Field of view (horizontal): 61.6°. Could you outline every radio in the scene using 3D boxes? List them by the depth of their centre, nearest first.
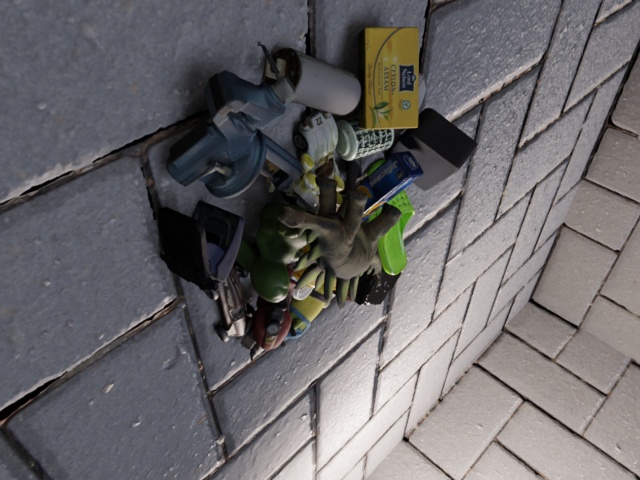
[{"bbox_3d":[0.227,-0.187,1.144,0.073,0.131,0.229,-51,-179,-9],"label":"radio"}]

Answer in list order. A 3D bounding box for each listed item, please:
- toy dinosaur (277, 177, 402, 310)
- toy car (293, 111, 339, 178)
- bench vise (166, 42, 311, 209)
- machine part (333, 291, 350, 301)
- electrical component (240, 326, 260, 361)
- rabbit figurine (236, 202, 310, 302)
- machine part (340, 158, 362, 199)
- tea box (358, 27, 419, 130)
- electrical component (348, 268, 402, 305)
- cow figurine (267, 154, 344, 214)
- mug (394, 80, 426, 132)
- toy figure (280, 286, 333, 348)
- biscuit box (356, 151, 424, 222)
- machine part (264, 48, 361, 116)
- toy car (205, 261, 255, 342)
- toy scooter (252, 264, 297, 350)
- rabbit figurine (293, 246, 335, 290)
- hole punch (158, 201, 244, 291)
[{"bbox_3d":[0.048,0.013,0.928,0.471,0.105,0.198,17,101,-61],"label":"toy dinosaur"},{"bbox_3d":[-0.002,-0.150,1.007,0.073,0.056,0.201,-38,146,-27],"label":"toy car"},{"bbox_3d":[-0.096,-0.137,0.793,0.223,0.129,0.240,-43,143,12],"label":"bench vise"},{"bbox_3d":[0.092,0.075,1.360,0.179,0.056,0.179,-34,143,-30],"label":"machine part"},{"bbox_3d":[-0.135,0.204,1.134,0.102,0.045,0.078,-57,-179,44],"label":"electrical component"},{"bbox_3d":[-0.087,0.021,0.960,0.121,0.159,0.170,27,78,-58],"label":"rabbit figurine"},{"bbox_3d":[0.065,-0.130,1.089,0.084,0.039,0.139,85,11,-54],"label":"machine part"},{"bbox_3d":[0.119,-0.281,0.946,0.098,0.068,0.169,-5,102,-6],"label":"tea box"},{"bbox_3d":[0.141,0.097,1.339,0.115,0.058,0.134,5,117,-56],"label":"electrical component"},{"bbox_3d":[-0.043,-0.100,0.955,0.167,0.068,0.098,29,136,-34],"label":"cow figurine"},{"bbox_3d":[0.175,-0.281,1.105,0.107,0.081,0.109,-54,143,-14],"label":"mug"},{"bbox_3d":[-0.045,0.157,1.224,0.180,0.082,0.089,-45,151,-12],"label":"toy figure"},{"bbox_3d":[0.121,-0.106,1.132,0.063,0.059,0.202,-15,161,-48],"label":"biscuit box"},{"bbox_3d":[-0.007,-0.254,0.878,0.243,0.079,0.079,-4,123,-54],"label":"machine part"},{"bbox_3d":[-0.170,0.121,1.041,0.089,0.053,0.201,-33,144,-28],"label":"toy car"},{"bbox_3d":[-0.083,0.118,1.050,0.135,0.075,0.184,131,-28,-64],"label":"toy scooter"},{"bbox_3d":[-0.002,-0.003,1.084,0.173,0.122,0.162,46,70,-26],"label":"rabbit figurine"},{"bbox_3d":[-0.183,0.004,0.837,0.092,0.142,0.115,-25,127,-47],"label":"hole punch"}]
